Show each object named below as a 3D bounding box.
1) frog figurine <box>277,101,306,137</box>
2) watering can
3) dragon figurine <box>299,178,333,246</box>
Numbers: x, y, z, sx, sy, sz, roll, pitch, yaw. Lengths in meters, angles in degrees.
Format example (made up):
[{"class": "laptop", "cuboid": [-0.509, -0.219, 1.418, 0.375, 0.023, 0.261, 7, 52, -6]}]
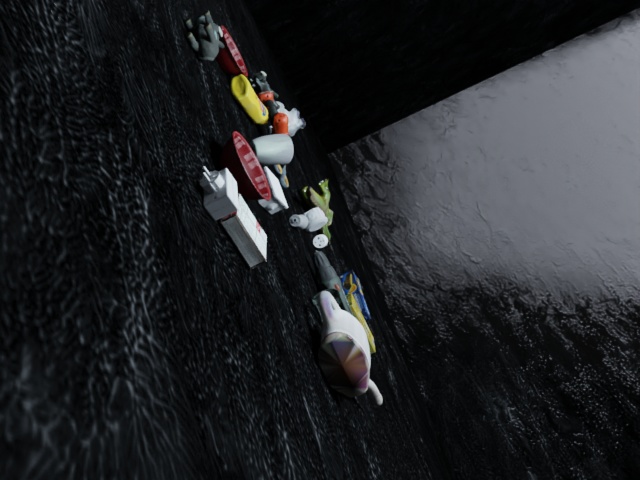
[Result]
[{"class": "frog figurine", "cuboid": [-0.156, -0.479, 2.040, 0.159, 0.121, 0.140, 6, 62, -39]}, {"class": "watering can", "cuboid": [0.077, 0.284, 1.195, 0.345, 0.103, 0.227, 64, 9, -10]}, {"class": "dragon figurine", "cuboid": [0.006, -0.095, 1.889, 0.414, 0.122, 0.241, -57, 130, -78]}]
